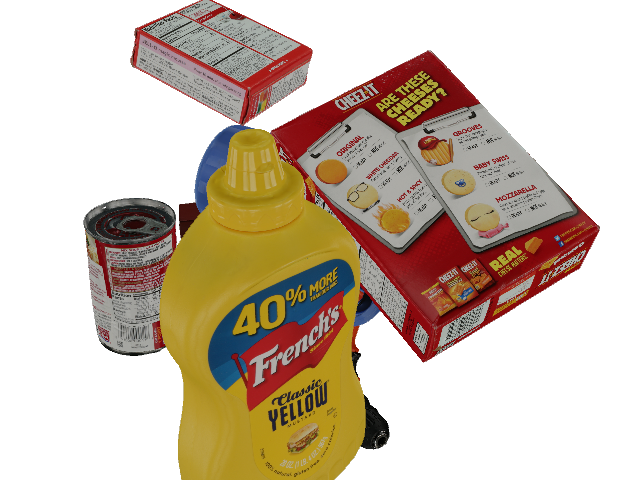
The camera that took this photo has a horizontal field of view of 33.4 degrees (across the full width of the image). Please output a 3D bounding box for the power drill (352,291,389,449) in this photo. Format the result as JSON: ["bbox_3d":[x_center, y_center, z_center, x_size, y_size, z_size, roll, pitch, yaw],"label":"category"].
[{"bbox_3d":[0.041,0.120,1.209,0.057,0.188,0.185,13,16,-42],"label":"power drill"}]

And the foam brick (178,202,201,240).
[{"bbox_3d":[-0.129,-0.013,1.268,0.078,0.053,0.051,-4,28,-4],"label":"foam brick"}]

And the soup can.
[{"bbox_3d":[-0.140,0.028,0.811,0.068,0.102,0.068,0,29,0],"label":"soup can"}]

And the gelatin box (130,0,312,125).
[{"bbox_3d":[-0.062,-0.114,0.668,0.089,0.030,0.073,29,40,18],"label":"gelatin box"}]

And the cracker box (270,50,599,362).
[{"bbox_3d":[0.085,-0.031,0.847,0.164,0.214,0.072,-29,-27,-20],"label":"cracker box"}]

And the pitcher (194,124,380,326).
[{"bbox_3d":[-0.008,-0.025,1.085,0.243,0.145,0.149,21,26,22],"label":"pitcher"}]

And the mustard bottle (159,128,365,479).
[{"bbox_3d":[-0.025,0.037,0.486,0.096,0.192,0.058,-23,39,-27],"label":"mustard bottle"}]
